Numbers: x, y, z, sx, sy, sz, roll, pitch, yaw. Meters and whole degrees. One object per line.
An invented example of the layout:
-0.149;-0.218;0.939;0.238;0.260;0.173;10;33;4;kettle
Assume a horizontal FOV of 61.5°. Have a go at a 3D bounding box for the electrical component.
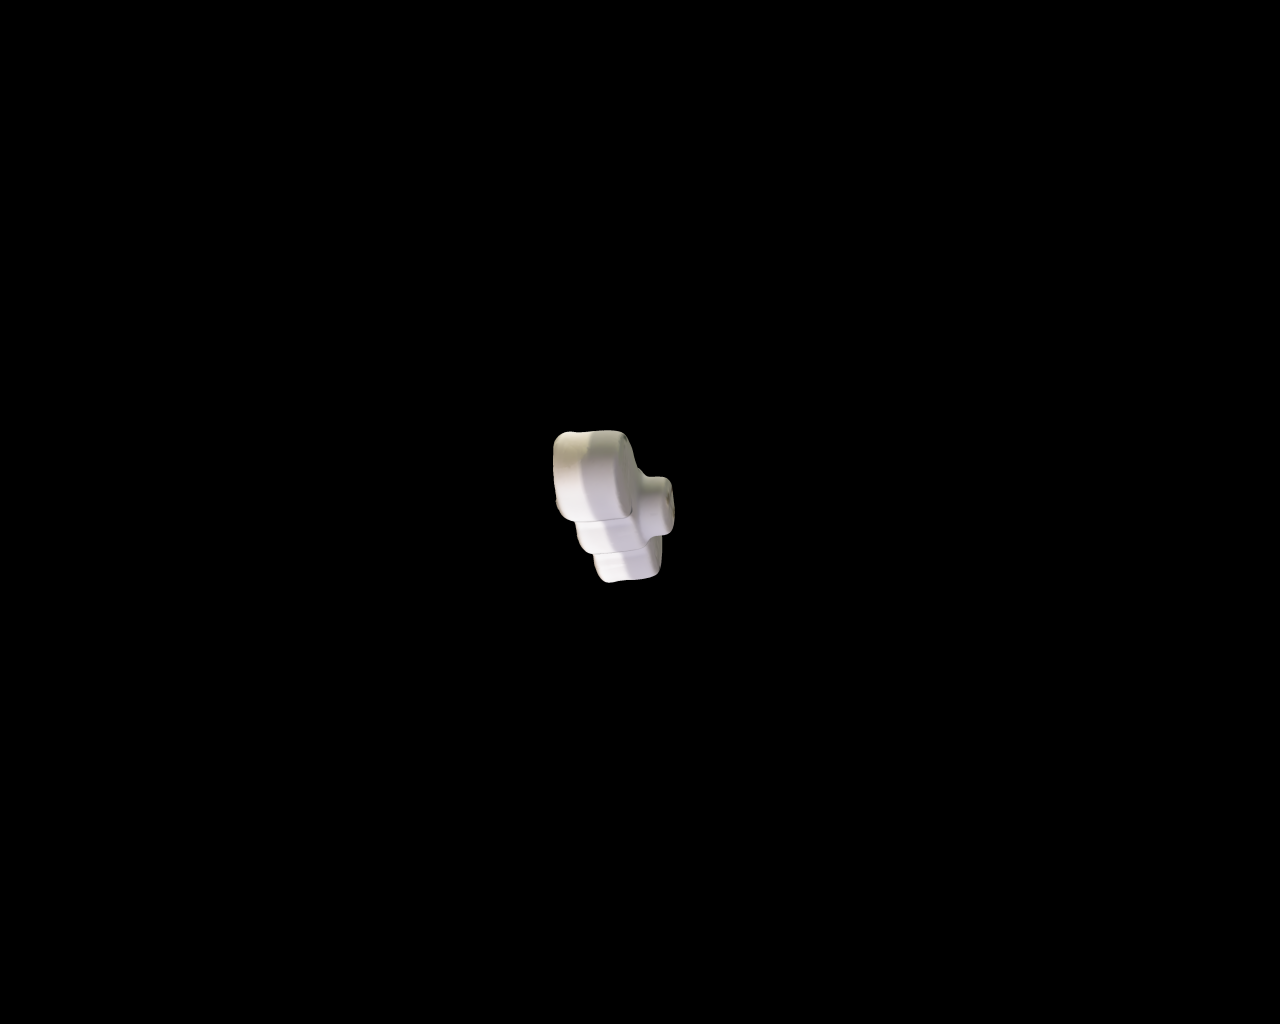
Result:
0.001;-0.003;0.650;0.074;0.052;0.138;-5;-28;10;electrical component
